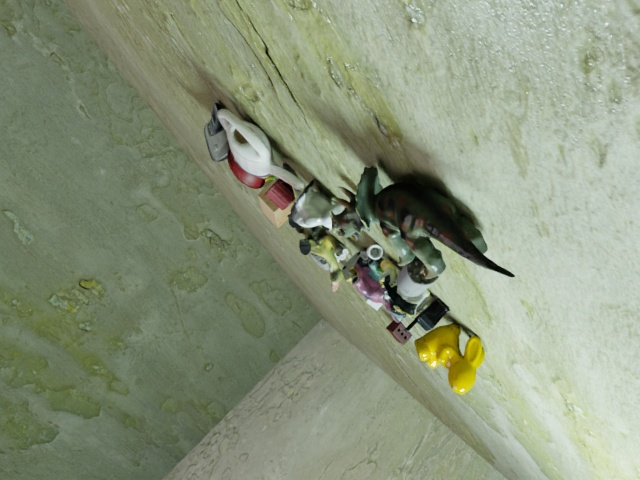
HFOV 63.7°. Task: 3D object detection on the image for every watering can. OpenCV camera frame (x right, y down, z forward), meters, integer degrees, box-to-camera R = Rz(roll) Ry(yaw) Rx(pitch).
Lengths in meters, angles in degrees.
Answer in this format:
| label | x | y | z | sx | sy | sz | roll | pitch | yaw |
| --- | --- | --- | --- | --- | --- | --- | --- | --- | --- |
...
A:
| label | x | y | z | sx | sy | sz | roll | pitch | yaw |
| --- | --- | --- | --- | --- | --- | --- | --- | --- | --- |
| watering can | -0.174 | -0.240 | 1.497 | 0.349 | 0.105 | 0.222 | 46 | 170 | 9 |

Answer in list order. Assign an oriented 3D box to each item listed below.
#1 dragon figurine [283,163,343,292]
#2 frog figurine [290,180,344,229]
| label | x | y | z | sx | sy | sz | roll | pitch | yaw |
| --- | --- | --- | --- | --- | --- | --- | --- | --- | --- |
| dragon figurine | -0.016 | -0.037 | 1.614 | 0.241 | 0.122 | 0.413 | 53 | -164 | -82 |
| frog figurine | 0.004 | -0.071 | 1.419 | 0.159 | 0.121 | 0.139 | 37 | -159 | 2 |
